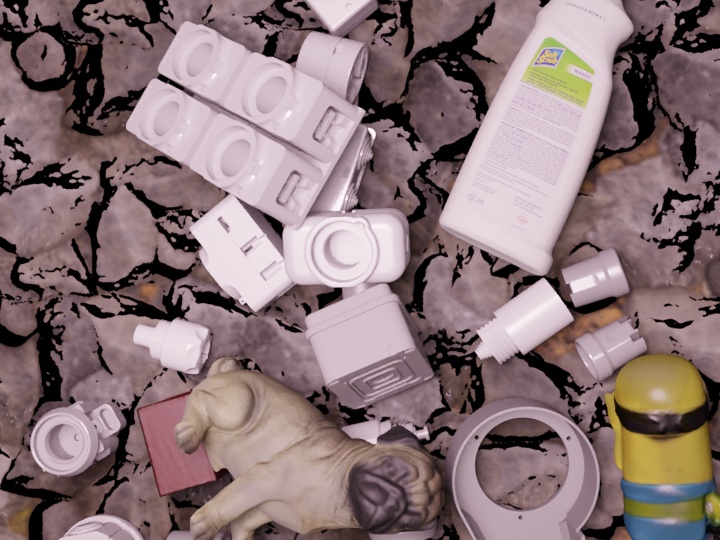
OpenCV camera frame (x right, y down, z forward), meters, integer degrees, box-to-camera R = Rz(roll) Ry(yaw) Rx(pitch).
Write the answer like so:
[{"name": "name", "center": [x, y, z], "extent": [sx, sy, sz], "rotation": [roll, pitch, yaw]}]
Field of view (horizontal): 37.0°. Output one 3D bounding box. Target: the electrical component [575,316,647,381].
[{"name": "electrical component", "center": [0.206, 0.063, 0.883], "extent": [0.046, 0.040, 0.040], "rotation": [-29, 86, -1]}]

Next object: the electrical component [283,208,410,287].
[{"name": "electrical component", "center": [-0.011, -0.018, 0.850], "extent": [0.095, 0.059, 0.053], "rotation": [-2, 99, 8]}]

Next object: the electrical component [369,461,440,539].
[{"name": "electrical component", "center": [0.032, 0.194, 0.888], "extent": [0.078, 0.058, 0.057], "rotation": [-12, 85, 6]}]

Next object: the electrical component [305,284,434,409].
[{"name": "electrical component", "center": [0.008, 0.063, 0.862], "extent": [0.078, 0.113, 0.057], "rotation": [-24, 69, 4]}]

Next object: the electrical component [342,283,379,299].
[{"name": "electrical component", "center": [0.000, 0.000, 0.903], "extent": [0.044, 0.044, 0.065], "rotation": [-8, 93, 5]}]

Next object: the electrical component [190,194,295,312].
[{"name": "electrical component", "center": [-0.096, -0.013, 0.905], "extent": [0.056, 0.050, 0.089], "rotation": [-39, 88, 8]}]

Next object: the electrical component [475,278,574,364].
[{"name": "electrical component", "center": [0.131, 0.047, 0.888], "extent": [0.081, 0.043, 0.043], "rotation": [-35, 86, 4]}]

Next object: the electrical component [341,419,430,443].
[{"name": "electrical component", "center": [0.019, 0.144, 0.898], "extent": [0.078, 0.040, 0.040], "rotation": [-13, 88, 6]}]

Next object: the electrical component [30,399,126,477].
[{"name": "electrical component", "center": [-0.245, 0.144, 0.915], "extent": [0.078, 0.057, 0.058], "rotation": [-31, 86, 4]}]

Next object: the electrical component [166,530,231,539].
[{"name": "electrical component", "center": [-0.138, 0.246, 0.905], "extent": [0.047, 0.055, 0.055], "rotation": [3, 89, 9]}]

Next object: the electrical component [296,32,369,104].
[{"name": "electrical component", "center": [-0.024, -0.170, 0.903], "extent": [0.047, 0.055, 0.055], "rotation": [19, 91, 9]}]

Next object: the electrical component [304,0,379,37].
[{"name": "electrical component", "center": [-0.030, -0.244, 0.893], "extent": [0.047, 0.076, 0.083], "rotation": [-39, 86, 4]}]

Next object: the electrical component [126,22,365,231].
[{"name": "electrical component", "center": [-0.100, -0.121, 0.857], "extent": [0.186, 0.060, 0.105], "rotation": [31, 92, 40]}]

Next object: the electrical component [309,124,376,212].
[{"name": "electrical component", "center": [-0.043, -0.091, 0.905], "extent": [0.100, 0.048, 0.099], "rotation": [18, 91, 5]}]

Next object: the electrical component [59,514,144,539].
[{"name": "electrical component", "center": [-0.224, 0.252, 0.914], "extent": [0.080, 0.051, 0.080], "rotation": [0, 89, 6]}]

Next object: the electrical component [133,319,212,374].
[{"name": "electrical component", "center": [-0.161, 0.062, 0.916], "extent": [0.062, 0.043, 0.043], "rotation": [14, 90, 7]}]

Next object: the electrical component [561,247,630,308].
[{"name": "electrical component", "center": [0.194, 0.007, 0.885], "extent": [0.046, 0.040, 0.040], "rotation": [-20, 87, 11]}]
